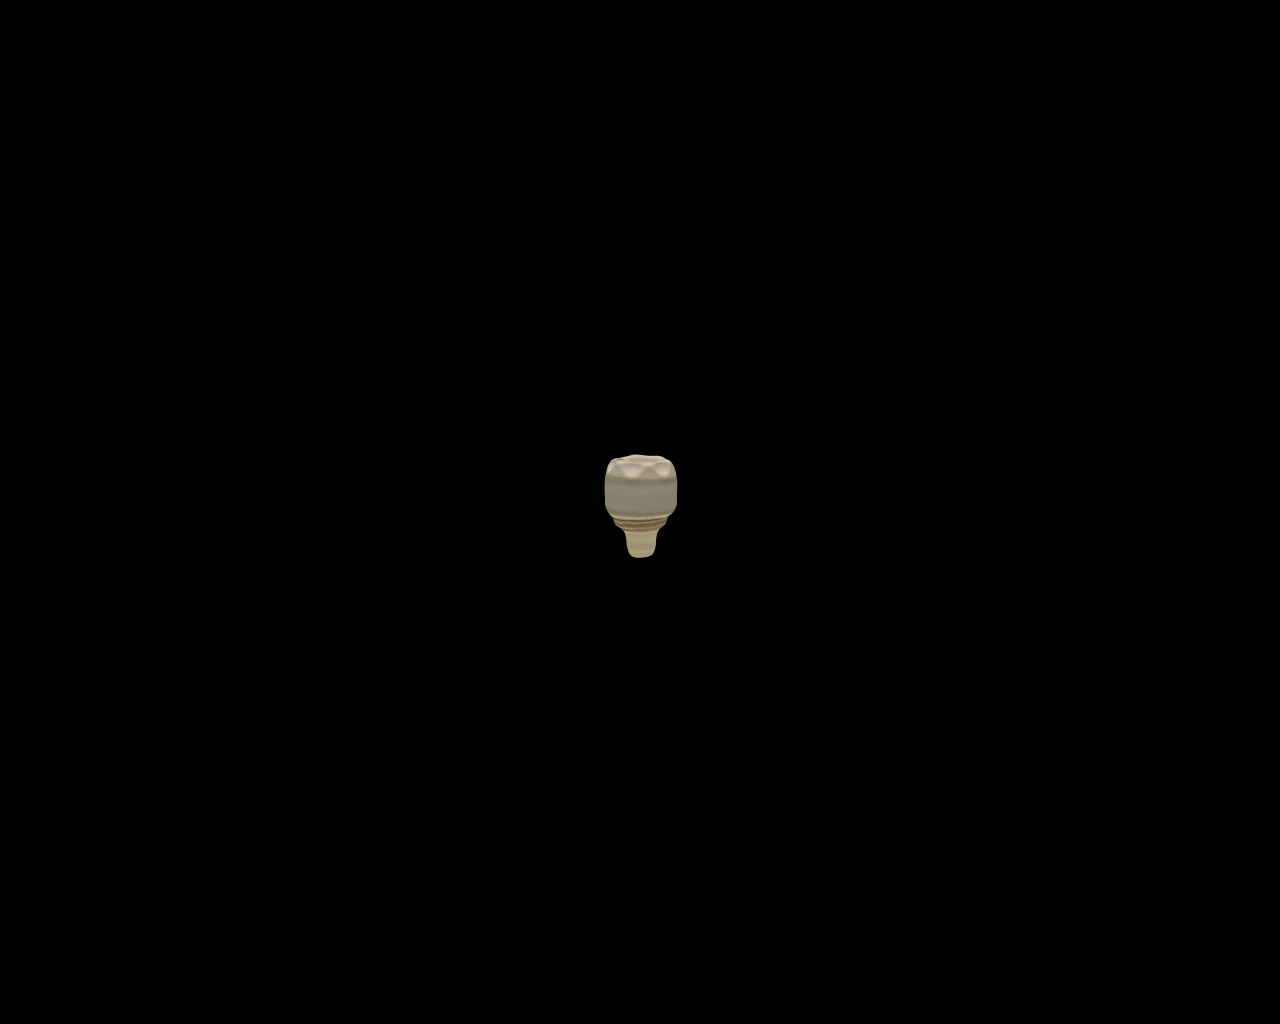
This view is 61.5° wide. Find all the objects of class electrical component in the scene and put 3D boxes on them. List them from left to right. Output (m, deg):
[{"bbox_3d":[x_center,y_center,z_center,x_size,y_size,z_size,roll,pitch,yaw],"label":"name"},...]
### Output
[{"bbox_3d":[0.001,-0.003,0.650,0.043,0.062,0.043,0,12,0],"label":"electrical component"}]
